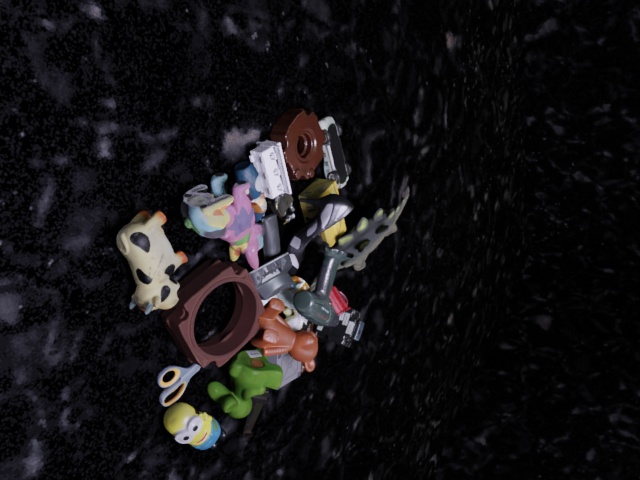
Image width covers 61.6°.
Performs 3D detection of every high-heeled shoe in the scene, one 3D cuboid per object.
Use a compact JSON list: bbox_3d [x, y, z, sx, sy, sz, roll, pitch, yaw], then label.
[{"bbox_3d":[-0.003,-0.004,1.391,0.086,0.145,0.248,-63,166,-73],"label":"high-heeled shoe"}]

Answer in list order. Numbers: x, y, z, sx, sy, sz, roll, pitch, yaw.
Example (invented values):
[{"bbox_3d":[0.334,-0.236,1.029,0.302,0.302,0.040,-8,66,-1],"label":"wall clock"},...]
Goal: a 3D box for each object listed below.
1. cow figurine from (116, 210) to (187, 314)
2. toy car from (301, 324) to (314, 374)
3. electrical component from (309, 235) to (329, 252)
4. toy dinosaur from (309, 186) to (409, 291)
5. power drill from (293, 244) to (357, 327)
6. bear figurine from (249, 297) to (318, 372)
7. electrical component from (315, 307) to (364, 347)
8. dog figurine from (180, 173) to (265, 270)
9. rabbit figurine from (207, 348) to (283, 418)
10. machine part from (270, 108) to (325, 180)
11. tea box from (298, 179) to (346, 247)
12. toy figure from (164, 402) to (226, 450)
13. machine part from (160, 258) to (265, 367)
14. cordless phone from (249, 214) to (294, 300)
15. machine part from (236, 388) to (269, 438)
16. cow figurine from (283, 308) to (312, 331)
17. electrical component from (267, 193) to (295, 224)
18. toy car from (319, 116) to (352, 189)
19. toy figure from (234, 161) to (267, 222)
[{"bbox_3d":[-0.323,0.054,1.023,0.127,0.086,0.194,-44,131,-37],"label":"cow figurine"},{"bbox_3d":[-0.045,0.294,1.540,0.089,0.053,0.202,-11,108,-57],"label":"toy car"},{"bbox_3d":[-0.012,0.005,1.458,0.021,0.094,0.063,-53,154,-18],"label":"electrical component"},{"bbox_3d":[0.101,0.017,1.551,0.471,0.105,0.198,-48,168,-1],"label":"toy dinosaur"},{"bbox_3d":[0.020,0.121,1.394,0.232,0.086,0.207,25,90,-61],"label":"power drill"},{"bbox_3d":[-0.071,0.238,1.310,0.196,0.132,0.120,26,54,-20],"label":"bear figurine"},{"bbox_3d":[0.062,0.254,1.606,0.058,0.134,0.115,33,75,-56],"label":"electrical component"},{"bbox_3d":[-0.199,-0.020,1.164,0.191,0.109,0.218,-43,136,-41],"label":"dog figurine"},{"bbox_3d":[-0.186,0.369,1.307,0.159,0.121,0.170,-1,117,-52],"label":"rabbit figurine"},{"bbox_3d":[-0.053,-0.238,1.345,0.179,0.056,0.179,-22,117,-51],"label":"machine part"},{"bbox_3d":[0.009,-0.072,1.479,0.098,0.068,0.169,-48,138,-37],"label":"tea box"},{"bbox_3d":[-0.284,0.423,1.210,0.082,0.089,0.180,-68,154,-21],"label":"toy figure"},{"bbox_3d":[-0.227,0.160,1.173,0.201,0.087,0.201,-41,128,-31],"label":"machine part"},{"bbox_3d":[-0.135,0.039,1.291,0.146,0.089,0.184,-28,121,-46],"label":"cordless phone"},{"bbox_3d":[-0.177,0.449,1.412,0.084,0.039,0.139,44,63,-58],"label":"machine part"},{"bbox_3d":[-0.060,0.224,1.433,0.167,0.068,0.098,-29,97,-37],"label":"cow figurine"},{"bbox_3d":[-0.094,-0.089,1.344,0.078,0.045,0.102,-51,138,-31],"label":"electrical component"},{"bbox_3d":[0.034,-0.235,1.462,0.073,0.056,0.201,-42,126,-43],"label":"toy car"},{"bbox_3d":[-0.157,-0.105,1.237,0.064,0.058,0.154,-43,135,-32],"label":"toy figure"}]
